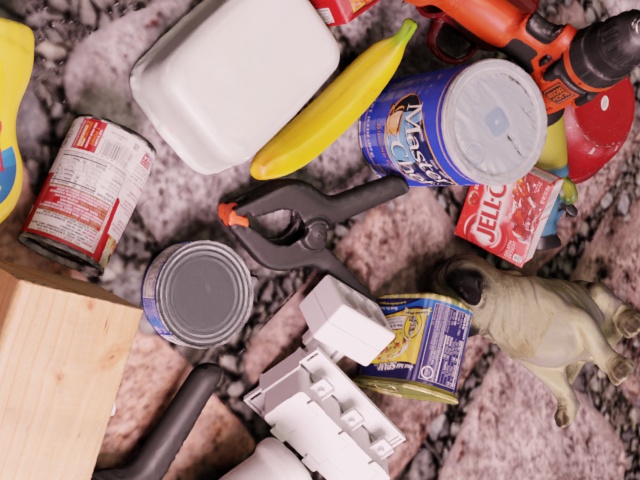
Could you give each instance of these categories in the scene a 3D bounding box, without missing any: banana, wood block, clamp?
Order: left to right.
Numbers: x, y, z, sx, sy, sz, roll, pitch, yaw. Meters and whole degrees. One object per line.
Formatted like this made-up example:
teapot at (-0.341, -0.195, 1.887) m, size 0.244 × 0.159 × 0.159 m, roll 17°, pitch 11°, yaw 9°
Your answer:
wood block at (-0.205, 0.126, 0.719) m, size 0.090 × 0.091 × 0.206 m, roll 18°, pitch 90°, yaw -35°
clamp at (-0.140, 0.195, 0.815) m, size 0.209 × 0.036 × 0.164 m, roll -19°, pitch 108°, yaw -30°
clamp at (-0.006, 0.001, 0.906) m, size 0.171 × 0.039 × 0.120 m, roll 1°, pitch 100°, yaw -25°
banana at (0.008, -0.112, 0.906) m, size 0.037 × 0.069 × 0.197 m, roll 38°, pitch 72°, yaw 17°

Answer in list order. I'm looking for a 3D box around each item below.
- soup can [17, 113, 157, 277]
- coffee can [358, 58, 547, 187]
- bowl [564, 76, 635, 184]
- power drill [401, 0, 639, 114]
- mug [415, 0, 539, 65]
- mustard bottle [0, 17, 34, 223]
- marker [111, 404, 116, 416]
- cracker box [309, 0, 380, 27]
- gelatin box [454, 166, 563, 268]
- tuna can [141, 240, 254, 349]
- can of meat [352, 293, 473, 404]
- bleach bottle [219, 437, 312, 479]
soup can at (-0.170, -0.033, 0.785) m, size 0.068 × 0.069 × 0.102 m, roll 30°, pitch 73°, yaw -29°
coffee can at (0.111, -0.097, 0.919) m, size 0.102 × 0.141 × 0.103 m, roll -1°, pitch 92°, yaw -27°
bowl at (0.266, -0.137, 1.078) m, size 0.161 × 0.055 × 0.162 m, roll 0°, pitch 90°, yaw -33°
power drill at (0.161, -0.181, 0.854) m, size 0.187 × 0.185 × 0.057 m, roll 37°, pitch 74°, yaw -6°
mug at (0.142, -0.216, 0.983) m, size 0.081 × 0.093 × 0.117 m, roll 27°, pitch 92°, yaw -35°
mustard bottle at (-0.254, -0.060, 0.737) m, size 0.096 × 0.058 × 0.191 m, roll 6°, pitch 86°, yaw -33°
marker at (-0.210, 0.130, 0.785) m, size 0.120 × 0.020 × 0.020 m, roll -5°, pitch 92°, yaw -33°
cracker box at (0.014, -0.310, 0.894) m, size 0.164 × 0.072 × 0.213 m, roll -41°, pitch 117°, yaw -28°
gelatin box at (0.170, -0.030, 0.974) m, size 0.030 × 0.073 × 0.089 m, roll -28°, pitch 140°, yaw -53°
tuna can at (-0.098, 0.043, 0.851) m, size 0.085 × 0.034 × 0.086 m, roll 1°, pitch 88°, yaw -33°
can of meat at (0.081, 0.093, 0.927) m, size 0.057 × 0.102 × 0.084 m, roll 22°, pitch 75°, yaw -31°
bleach bottle at (-0.113, 0.255, 0.789) m, size 0.250 × 0.068 × 0.102 m, roll -30°, pitch 123°, yaw -21°
